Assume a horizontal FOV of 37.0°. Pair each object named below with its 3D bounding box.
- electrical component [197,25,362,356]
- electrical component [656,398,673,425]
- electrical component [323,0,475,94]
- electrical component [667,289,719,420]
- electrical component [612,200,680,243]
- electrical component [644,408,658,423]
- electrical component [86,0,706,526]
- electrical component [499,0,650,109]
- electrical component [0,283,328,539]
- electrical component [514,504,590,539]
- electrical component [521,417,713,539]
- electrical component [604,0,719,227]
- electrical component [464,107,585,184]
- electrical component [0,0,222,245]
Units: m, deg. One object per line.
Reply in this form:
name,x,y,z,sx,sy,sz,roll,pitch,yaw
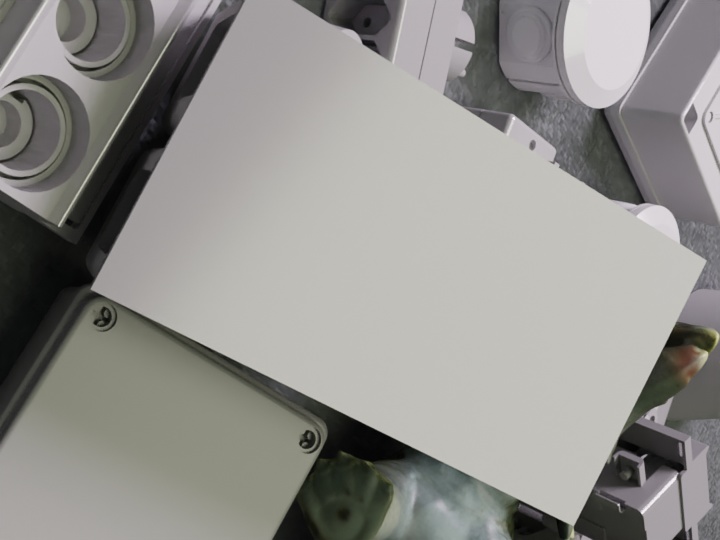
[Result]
electrical component,-0.029,-0.031,0.422,0.138,0.074,0.052,-67,159,-7
electrical component,0.191,0.066,0.716,0.043,0.043,0.081,20,88,-48
electrical component,0.025,-0.105,0.483,0.077,0.047,0.065,6,99,-47
electrical component,0.259,0.063,0.790,0.099,0.064,0.099,2,88,-49
electrical component,0.154,-0.003,0.650,0.080,0.051,0.080,-17,115,-42
electrical component,0.152,0.103,0.673,0.042,0.064,0.081,-41,129,-28
electrical component,0.013,-0.002,0.378,0.186,0.060,0.105,29,87,-19
electrical component,0.114,-0.127,0.566,0.080,0.051,0.080,-17,115,-42
electrical component,-0.086,0.077,0.394,0.109,0.056,0.108,34,76,-21
electrical component,0.127,0.194,0.677,0.150,0.062,0.089,-1,104,-46
electrical component,0.126,0.111,0.605,0.063,0.121,0.078,-34,125,-31
electrical component,0.216,-0.102,0.678,0.108,0.056,0.108,-56,135,-18
electrical component,0.077,-0.039,0.537,0.047,0.077,0.065,26,83,-47
electrical component,-0.098,-0.082,0.349,0.079,0.063,0.121,40,73,-46
